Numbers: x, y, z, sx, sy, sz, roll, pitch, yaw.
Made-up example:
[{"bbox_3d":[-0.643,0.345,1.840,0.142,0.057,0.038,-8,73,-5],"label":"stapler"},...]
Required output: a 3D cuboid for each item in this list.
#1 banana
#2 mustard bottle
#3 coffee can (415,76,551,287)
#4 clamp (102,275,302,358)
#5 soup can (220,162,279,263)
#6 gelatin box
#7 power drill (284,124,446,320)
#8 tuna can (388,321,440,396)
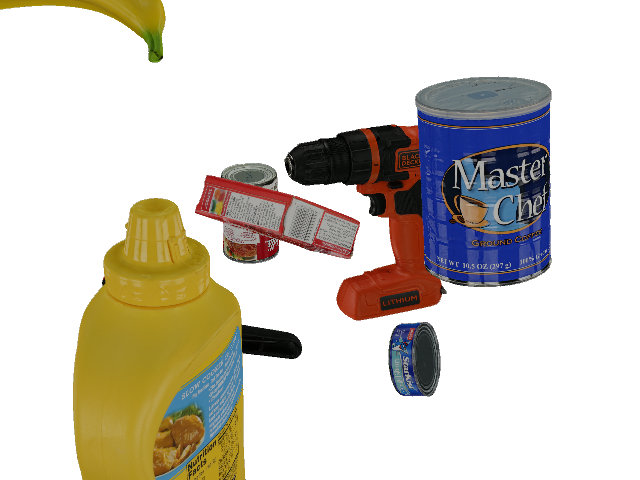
[{"bbox_3d":[-0.194,-0.187,0.813,0.198,0.069,0.037,16,-38,19],"label":"banana"},{"bbox_3d":[-0.065,0.073,0.445,0.058,0.192,0.096,12,28,20],"label":"mustard bottle"},{"bbox_3d":[0.129,-0.048,0.837,0.103,0.140,0.103,-5,22,2],"label":"coffee can"},{"bbox_3d":[-0.132,0.088,1.017,0.164,0.036,0.210,-21,41,-33],"label":"clamp"},{"bbox_3d":[-0.084,-0.033,1.264,0.068,0.102,0.068,0,27,0],"label":"soup can"},{"bbox_3d":[-0.027,-0.015,0.710,0.073,0.030,0.089,16,-2,33],"label":"gelatin box"},{"bbox_3d":[0.055,-0.019,1.029,0.184,0.188,0.057,-9,27,-18],"label":"power drill"},{"bbox_3d":[0.109,0.137,1.235,0.034,0.086,0.086,-5,-2,25],"label":"tuna can"}]
